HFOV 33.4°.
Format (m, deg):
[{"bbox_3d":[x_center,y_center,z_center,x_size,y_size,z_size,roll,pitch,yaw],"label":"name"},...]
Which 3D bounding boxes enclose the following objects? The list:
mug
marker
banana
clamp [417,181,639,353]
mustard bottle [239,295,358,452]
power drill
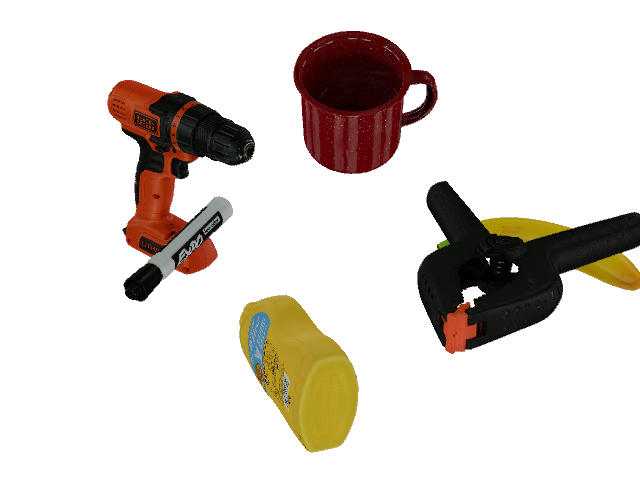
[{"bbox_3d":[0.038,-0.111,0.868,0.117,0.093,0.081,-11,-35,-6],"label":"mug"},{"bbox_3d":[-0.101,0.005,0.763,0.020,0.020,0.121,0,31,32],"label":"marker"},{"bbox_3d":[0.218,0.010,1.040,0.198,0.037,0.069,9,47,24],"label":"banana"},{"bbox_3d":[0.116,0.012,0.733,0.165,0.036,0.209,14,30,28],"label":"clamp"},{"bbox_3d":[-0.030,0.105,0.980,0.058,0.096,0.192,-9,26,-22],"label":"mustard bottle"},{"bbox_3d":[-0.145,-0.062,1.116,0.185,0.188,0.057,26,36,31],"label":"power drill"}]
